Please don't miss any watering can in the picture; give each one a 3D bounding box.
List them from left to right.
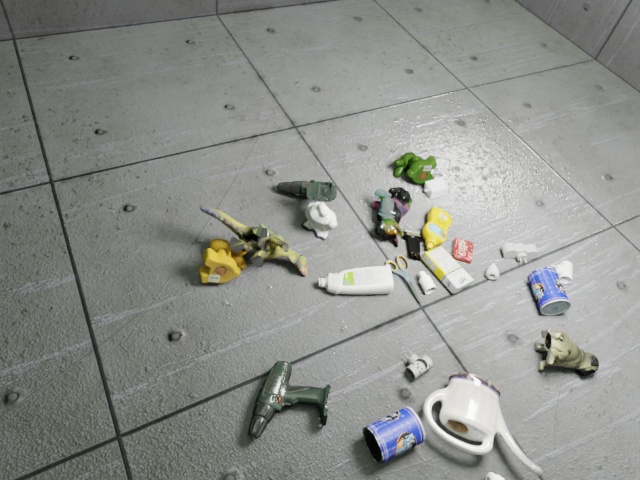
[{"bbox_3d":[0.469,0.514,1.476,0.348,0.101,0.229,21,49,10],"label":"watering can"}]

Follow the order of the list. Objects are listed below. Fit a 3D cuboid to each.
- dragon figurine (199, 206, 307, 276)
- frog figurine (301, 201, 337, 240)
[{"bbox_3d":[-0.206,-0.008,1.760,0.411,0.121,0.243,37,8,4],"label":"dragon figurine"},{"bbox_3d":[0.006,-0.094,1.870,0.124,0.155,0.139,-24,58,-28],"label":"frog figurine"}]
